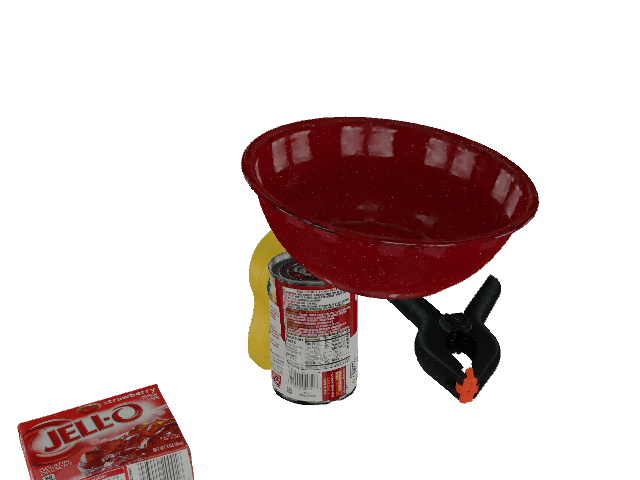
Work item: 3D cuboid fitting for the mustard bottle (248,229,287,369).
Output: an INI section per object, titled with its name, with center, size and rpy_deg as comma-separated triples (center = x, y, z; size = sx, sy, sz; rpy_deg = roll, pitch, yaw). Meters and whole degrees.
[mustard bottle]
center = -0.032, 0.044, 1.168
size = 0.096, 0.192, 0.058
rpy_deg = -14, 30, -28

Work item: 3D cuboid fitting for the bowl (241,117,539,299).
[bowl]
center = 0.035, -0.014, 0.588
size = 0.162, 0.055, 0.162
rpy_deg = 6, 27, -3

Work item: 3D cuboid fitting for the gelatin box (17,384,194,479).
[gelatin box]
center = -0.128, 0.124, 0.629
size = 0.089, 0.030, 0.073
rpy_deg = -14, 27, -18

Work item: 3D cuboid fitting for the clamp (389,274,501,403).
[clamp]
center = 0.134, 0.083, 1.009
size = 0.120, 0.039, 0.171
rpy_deg = -9, 39, -9

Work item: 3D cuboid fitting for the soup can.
[soup can]
center = -0.005, 0.065, 0.809
size = 0.068, 0.102, 0.068
rpy_deg = -1, 20, 0
